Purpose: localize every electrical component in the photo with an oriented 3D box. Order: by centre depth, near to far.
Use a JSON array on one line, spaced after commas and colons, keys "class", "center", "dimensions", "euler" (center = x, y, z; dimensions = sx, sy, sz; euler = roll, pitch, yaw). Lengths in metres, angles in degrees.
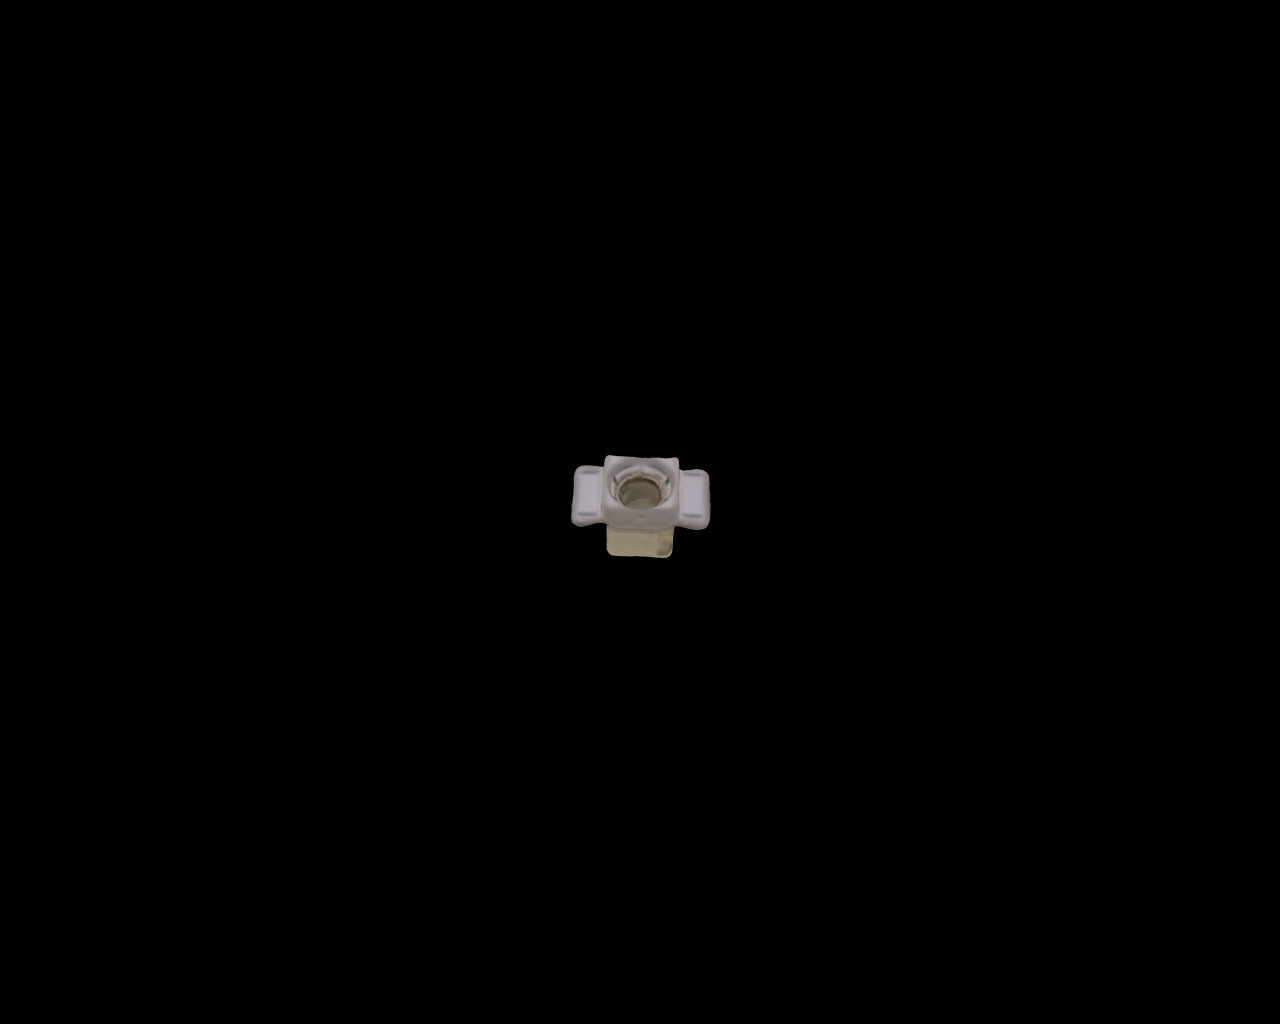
[{"class": "electrical component", "center": [0.001, -0.003, 0.650], "dimensions": [0.081, 0.042, 0.063], "euler": [3, -34, 2]}]
